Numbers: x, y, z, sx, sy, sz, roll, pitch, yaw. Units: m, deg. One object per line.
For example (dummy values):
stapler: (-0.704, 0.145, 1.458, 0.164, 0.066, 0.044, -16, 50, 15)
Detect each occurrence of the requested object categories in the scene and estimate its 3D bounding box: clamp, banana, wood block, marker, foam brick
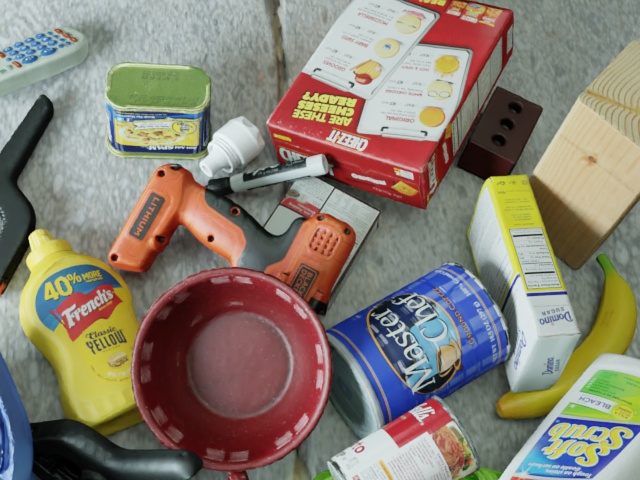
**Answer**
clamp: (-0.167, 0.196, 0.852, 0.172, 0.120, 0.039, 14, 30, 22)
banana: (0.238, 0.101, 0.976, 0.070, 0.037, 0.197, 29, 62, 24)
wood block: (0.257, -0.069, 0.965, 0.091, 0.206, 0.090, 41, 66, 12)
marker: (-0.052, -0.059, 0.997, 0.121, 0.020, 0.020, -11, 63, 17)
clamp: (-0.303, -0.045, 0.973, 0.164, 0.036, 0.210, -18, 64, -15)
foam brick: (0.179, -0.102, 1.058, 0.053, 0.051, 0.078, 26, 63, 5)

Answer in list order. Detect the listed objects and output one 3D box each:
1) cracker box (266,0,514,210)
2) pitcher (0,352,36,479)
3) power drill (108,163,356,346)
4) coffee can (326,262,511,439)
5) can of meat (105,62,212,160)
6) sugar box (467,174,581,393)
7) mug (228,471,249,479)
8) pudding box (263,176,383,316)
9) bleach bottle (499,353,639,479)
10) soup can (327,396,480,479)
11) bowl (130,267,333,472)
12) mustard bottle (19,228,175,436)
cracker box: (0.073, -0.148, 1.037, 0.164, 0.072, 0.213, 19, 62, 23)
pitcher: (-0.269, 0.183, 0.792, 0.144, 0.149, 0.243, -28, 67, -17)
power drill: (-0.085, 0.032, 0.929, 0.187, 0.057, 0.184, 28, 86, 5)
coffee can: (0.077, 0.095, 0.918, 0.140, 0.103, 0.103, -28, 70, -20)
can of meat: (-0.152, -0.121, 1.005, 0.102, 0.084, 0.057, 1, 64, -7)
sugar box: (0.178, 0.037, 0.948, 0.048, 0.093, 0.176, -5, 53, -10)
mug: (-0.051, 0.239, 0.840, 0.093, 0.081, 0.117, -17, 67, -15)
pudding box: (-0.007, 0.001, 0.990, 0.090, 0.039, 0.113, 29, 66, 7)
bleach bottle: (0.204, 0.189, 0.841, 0.103, 0.068, 0.250, 17, 41, 36)
soup can: (0.066, 0.178, 0.844, 0.102, 0.068, 0.068, -29, 71, -11)
bowl: (-0.069, 0.103, 0.866, 0.162, 0.055, 0.162, 0, 87, 3)
mustard bottle: (-0.202, 0.070, 0.916, 0.096, 0.058, 0.192, -20, 66, -32)
